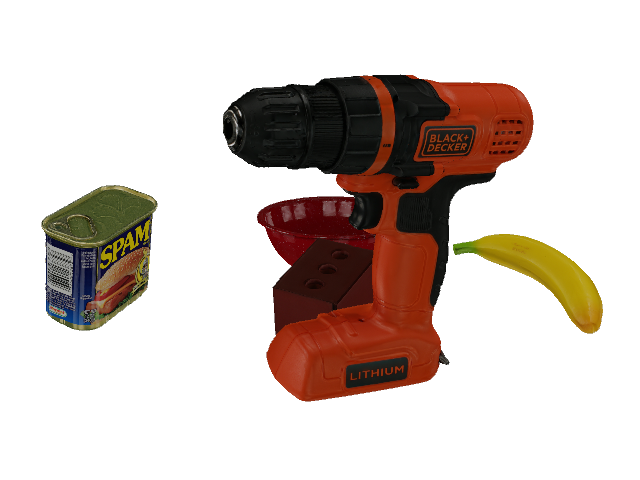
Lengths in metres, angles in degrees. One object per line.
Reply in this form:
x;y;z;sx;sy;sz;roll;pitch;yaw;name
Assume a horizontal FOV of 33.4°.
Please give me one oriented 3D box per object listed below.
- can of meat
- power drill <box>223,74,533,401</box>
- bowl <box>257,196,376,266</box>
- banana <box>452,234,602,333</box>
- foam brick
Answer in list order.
-0.180;0.014;0.871;0.057;0.084;0.102;19;30;19;can of meat
0.022;-0.002;0.596;0.184;0.188;0.057;-4;32;-28;power drill
0.015;-0.001;1.111;0.162;0.055;0.162;0;16;0;bowl
0.217;0.035;1.048;0.069;0.037;0.198;-34;36;-18;banana
0.006;0.042;0.797;0.053;0.051;0.078;13;35;23;foam brick
